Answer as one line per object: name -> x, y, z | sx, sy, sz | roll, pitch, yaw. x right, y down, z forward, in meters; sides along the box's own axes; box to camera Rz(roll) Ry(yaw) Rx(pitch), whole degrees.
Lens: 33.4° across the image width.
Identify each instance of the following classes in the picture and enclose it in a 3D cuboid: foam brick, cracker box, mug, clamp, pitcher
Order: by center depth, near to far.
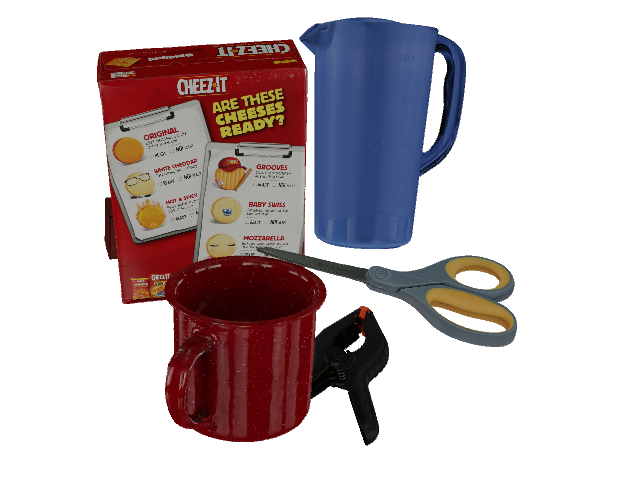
mug -> -0.050, 0.068, 0.616 | 0.093, 0.081, 0.117 | 13, 25, 23
cracker box -> -0.096, -0.056, 0.904 | 0.164, 0.214, 0.072 | -5, 34, -9
clamp -> 0.027, 0.130, 1.024 | 0.120, 0.039, 0.171 | 16, 46, 25
foam brick -> -0.190, -0.015, 1.142 | 0.078, 0.051, 0.053 | -3, 24, -16
pitcher -> 0.063, -0.117, 1.159 | 0.149, 0.243, 0.144 | 7, 10, 25

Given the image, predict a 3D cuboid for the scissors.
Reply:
scissors -> 0.061, 0.022, 0.812 | 0.202, 0.016, 0.096 | 24, 42, 19
